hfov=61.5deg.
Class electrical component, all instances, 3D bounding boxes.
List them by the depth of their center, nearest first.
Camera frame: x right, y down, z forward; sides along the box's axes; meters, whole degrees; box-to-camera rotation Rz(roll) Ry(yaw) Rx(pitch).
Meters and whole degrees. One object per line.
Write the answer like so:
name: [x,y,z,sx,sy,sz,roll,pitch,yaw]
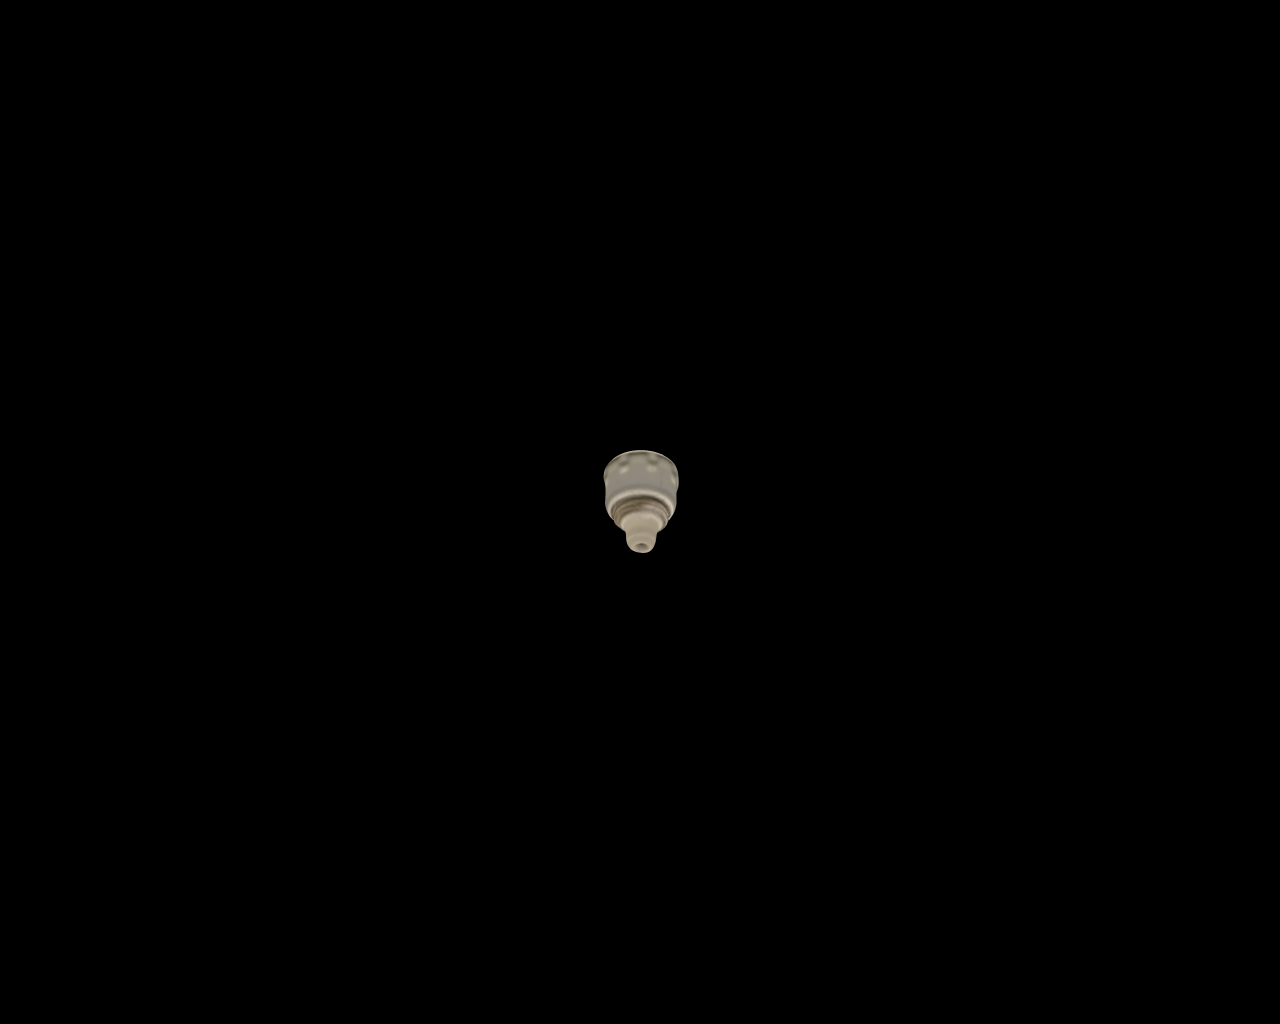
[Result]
electrical component: [0.001,-0.003,0.650,0.048,0.062,0.048,0,-37,0]
